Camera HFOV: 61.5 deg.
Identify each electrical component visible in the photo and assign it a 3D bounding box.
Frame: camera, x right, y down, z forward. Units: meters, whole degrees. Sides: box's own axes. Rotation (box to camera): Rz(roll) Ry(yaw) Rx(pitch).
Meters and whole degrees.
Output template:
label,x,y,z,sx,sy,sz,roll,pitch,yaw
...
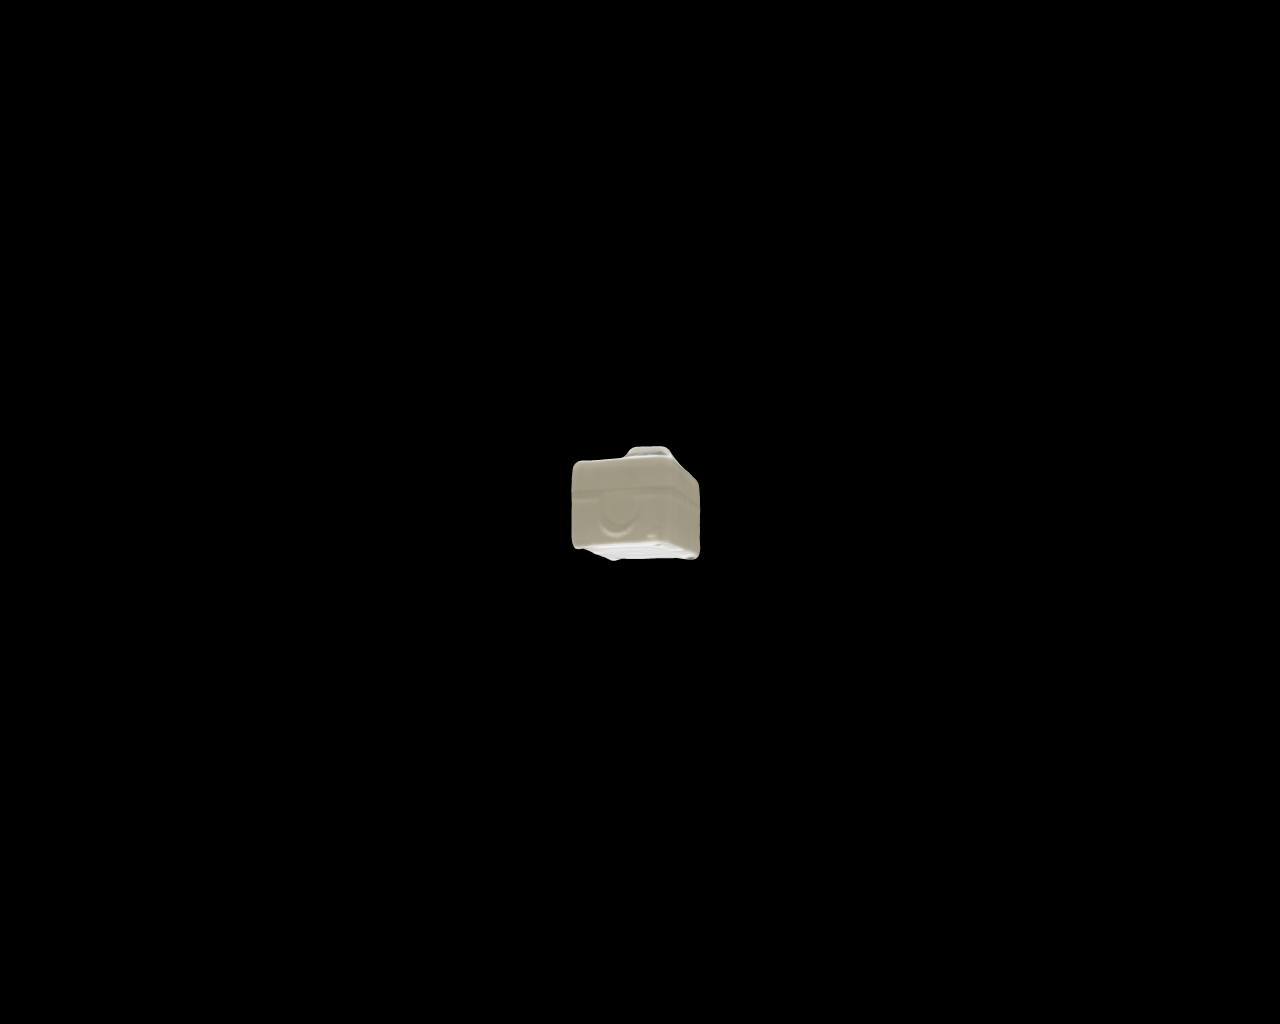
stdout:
label,x,y,z,sx,sy,sz,roll,pitch,yaw
electrical component,0.001,-0.003,0.650,0.062,0.061,0.096,-3,-10,15
